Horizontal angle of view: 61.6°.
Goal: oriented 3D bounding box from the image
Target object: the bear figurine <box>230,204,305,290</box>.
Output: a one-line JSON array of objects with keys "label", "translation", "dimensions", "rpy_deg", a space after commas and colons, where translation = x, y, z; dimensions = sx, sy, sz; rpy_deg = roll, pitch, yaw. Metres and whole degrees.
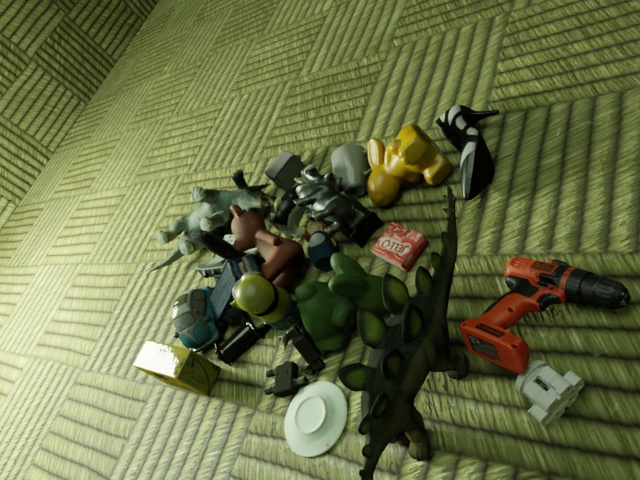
[{"label": "bear figurine", "translation": [-0.135, 0.017, 1.164], "dimensions": [0.196, 0.120, 0.132], "rpy_deg": [28, 70, 22]}]

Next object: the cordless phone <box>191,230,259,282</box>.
[{"label": "cordless phone", "translation": [-0.245, 0.035, 1.230], "dimensions": [0.147, 0.184, 0.089], "rpy_deg": [-6, 58, 37]}]

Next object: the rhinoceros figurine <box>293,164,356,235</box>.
[{"label": "rhinoceros figurine", "translation": [0.005, -0.094, 1.131], "dimensions": [0.112, 0.073, 0.190], "rpy_deg": [-43, 43, 3]}]

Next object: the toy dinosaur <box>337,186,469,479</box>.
[{"label": "toy dinosaur", "translation": [0.138, 0.151, 0.792], "dimensions": [0.105, 0.198, 0.471], "rpy_deg": [5, 63, 40]}]

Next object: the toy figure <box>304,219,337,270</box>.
[{"label": "toy figure", "translation": [-0.001, -0.003, 1.153], "dimensions": [0.064, 0.057, 0.155], "rpy_deg": [-3, 42, -9]}]

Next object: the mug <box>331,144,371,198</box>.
[{"label": "mug", "translation": [0.082, -0.151, 1.195], "dimensions": [0.110, 0.080, 0.107], "rpy_deg": [-18, 58, 22]}]

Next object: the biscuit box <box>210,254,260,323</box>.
[{"label": "biscuit box", "translation": [-0.180, 0.104, 1.122], "dimensions": [0.063, 0.059, 0.202], "rpy_deg": [65, 148, 19]}]

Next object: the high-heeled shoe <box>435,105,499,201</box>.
[{"label": "high-heeled shoe", "translation": [0.264, -0.173, 1.050], "dimensions": [0.145, 0.086, 0.249], "rpy_deg": [-4, 50, 43]}]

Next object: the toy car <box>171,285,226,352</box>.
[{"label": "toy car", "translation": [-0.283, 0.165, 1.218], "dimensions": [0.109, 0.102, 0.162], "rpy_deg": [-28, 45, 19]}]

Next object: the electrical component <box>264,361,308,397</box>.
[{"label": "electrical component", "translation": [-0.064, 0.259, 1.010], "dimensions": [0.094, 0.021, 0.063], "rpy_deg": [-23, 44, 26]}]

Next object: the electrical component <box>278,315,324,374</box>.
[{"label": "electrical component", "translation": [-0.036, 0.196, 0.987], "dimensions": [0.045, 0.102, 0.078], "rpy_deg": [-35, 18, 2]}]

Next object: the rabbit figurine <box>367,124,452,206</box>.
[{"label": "rabbit figurine", "translation": [0.154, -0.152, 1.102], "dimensions": [0.173, 0.122, 0.162], "rpy_deg": [-52, 43, 23]}]

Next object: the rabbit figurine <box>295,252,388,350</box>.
[{"label": "rabbit figurine", "translation": [0.051, 0.097, 0.969], "dimensions": [0.170, 0.158, 0.121], "rpy_deg": [-15, 36, 11]}]

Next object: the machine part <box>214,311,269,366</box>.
[{"label": "machine part", "translation": [-0.163, 0.199, 1.137], "dimensions": [0.139, 0.039, 0.084], "rpy_deg": [-46, 48, -4]}]

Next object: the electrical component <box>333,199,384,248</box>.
[{"label": "electrical component", "translation": [0.068, -0.043, 1.131], "dimensions": [0.075, 0.047, 0.119], "rpy_deg": [-49, 39, -5]}]

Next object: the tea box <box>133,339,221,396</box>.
[{"label": "tea box", "translation": [-0.309, 0.272, 1.154], "dimensions": [0.170, 0.098, 0.068], "rpy_deg": [0, 57, 43]}]

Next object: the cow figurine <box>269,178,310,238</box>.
[{"label": "cow figurine", "translation": [-0.051, -0.092, 1.238], "dimensions": [0.068, 0.098, 0.167], "rpy_deg": [8, 63, 51]}]

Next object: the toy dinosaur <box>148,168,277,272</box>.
[{"label": "toy dinosaur", "translation": [-0.287, -0.051, 1.390], "dimensions": [0.405, 0.192, 0.131], "rpy_deg": [-33, 84, 34]}]

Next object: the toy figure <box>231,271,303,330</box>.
[{"label": "toy figure", "translation": [-0.090, 0.122, 1.027], "dimensions": [0.089, 0.180, 0.082], "rpy_deg": [11, 67, 42]}]
